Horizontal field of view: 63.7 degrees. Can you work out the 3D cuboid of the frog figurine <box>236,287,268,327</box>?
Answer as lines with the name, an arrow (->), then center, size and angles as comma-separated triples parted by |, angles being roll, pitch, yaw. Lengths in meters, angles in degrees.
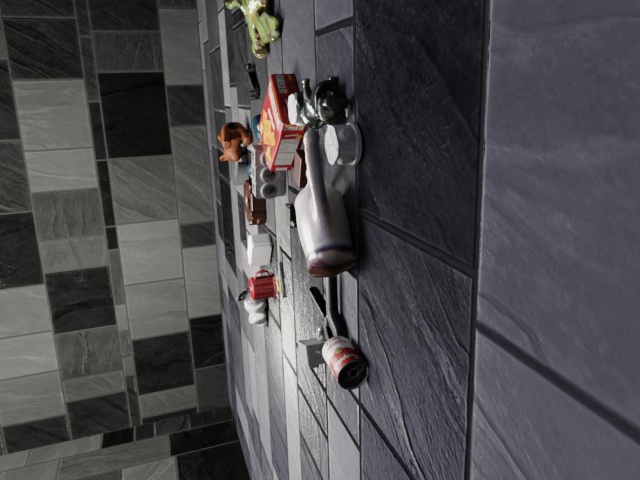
frog figurine -> -0.245, 0.261, 2.016 | 0.159, 0.124, 0.136 | 48, 154, -7

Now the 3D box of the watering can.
watering can -> 0.003, -0.051, 1.011 | 0.342, 0.104, 0.228 | 81, 177, -70

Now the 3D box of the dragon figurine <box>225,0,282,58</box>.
dragon figurine -> -0.158, -0.663, 1.424 | 0.245, 0.123, 0.403 | 61, 159, 12
